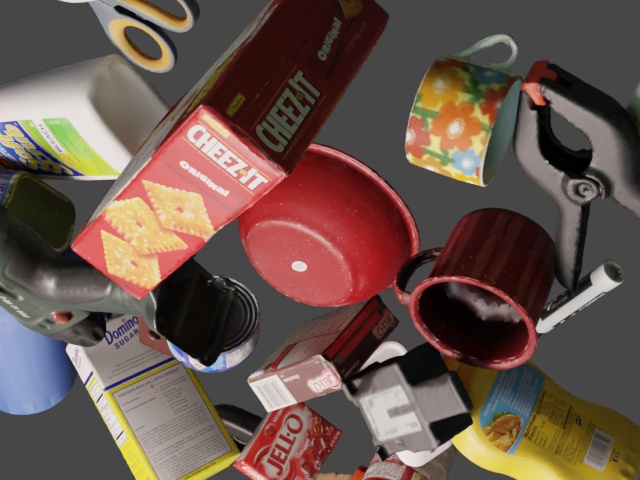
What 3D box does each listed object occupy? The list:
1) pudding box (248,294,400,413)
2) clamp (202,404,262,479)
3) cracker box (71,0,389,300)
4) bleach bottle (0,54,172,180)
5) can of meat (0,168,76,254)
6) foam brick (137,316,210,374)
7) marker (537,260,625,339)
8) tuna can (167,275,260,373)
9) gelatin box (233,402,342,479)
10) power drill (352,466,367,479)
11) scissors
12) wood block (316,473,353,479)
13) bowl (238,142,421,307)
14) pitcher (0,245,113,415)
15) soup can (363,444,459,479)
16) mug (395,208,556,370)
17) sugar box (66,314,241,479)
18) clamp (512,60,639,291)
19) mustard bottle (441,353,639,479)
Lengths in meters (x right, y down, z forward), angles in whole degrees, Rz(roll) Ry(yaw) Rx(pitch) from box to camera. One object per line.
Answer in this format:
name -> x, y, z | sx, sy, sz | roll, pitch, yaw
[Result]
pudding box -> 0.002, 0.096, 0.903 | 0.114, 0.089, 0.039 | -24, 104, 48
clamp -> -0.121, 0.208, 1.157 | 0.210, 0.036, 0.164 | -12, 123, 41
cracker box -> -0.063, -0.069, 0.708 | 0.072, 0.164, 0.214 | 39, 142, -13
bleach bottle -> -0.232, -0.088, 0.889 | 0.251, 0.068, 0.102 | -4, 137, 42
can of meat -> -0.272, -0.027, 0.921 | 0.084, 0.057, 0.102 | 7, 165, 23
foam brick -> -0.125, 0.080, 1.007 | 0.078, 0.051, 0.053 | 22, 142, 13
marker -> 0.180, 0.050, 0.789 | 0.020, 0.020, 0.121 | 36, 142, -5
tuna can -> -0.096, 0.075, 0.953 | 0.086, 0.086, 0.034 | 20, 144, 14
gelatin box -> -0.031, 0.205, 1.047 | 0.073, 0.089, 0.030 | 38, 150, -7
power drill -> 0.118, 0.271, 1.004 | 0.188, 0.057, 0.184 | 16, 163, 25
scissors -> -0.178, -0.182, 0.783 | 0.202, 0.016, 0.096 | 21, 141, 14
wood block -> -0.020, 0.351, 1.107 | 0.091, 0.205, 0.090 | -11, 125, 42
bowl -> -0.005, 0.001, 0.836 | 0.162, 0.055, 0.162 | 20, 141, 16
pitcher -> -0.299, 0.077, 1.072 | 0.149, 0.144, 0.243 | 42, 151, 24
soup can -> 0.083, 0.197, 0.950 | 0.068, 0.102, 0.068 | 19, 141, 16
mug -> 0.110, 0.031, 0.765 | 0.117, 0.081, 0.093 | 4, 135, 31
sugar box -> -0.161, 0.154, 1.023 | 0.176, 0.093, 0.048 | 57, 145, 16
clamp -> 0.184, -0.039, 0.675 | 0.120, 0.039, 0.171 | -11, 125, 30
mustard bottle -> 0.157, 0.143, 0.845 | 0.191, 0.096, 0.058 | 31, 148, 2
